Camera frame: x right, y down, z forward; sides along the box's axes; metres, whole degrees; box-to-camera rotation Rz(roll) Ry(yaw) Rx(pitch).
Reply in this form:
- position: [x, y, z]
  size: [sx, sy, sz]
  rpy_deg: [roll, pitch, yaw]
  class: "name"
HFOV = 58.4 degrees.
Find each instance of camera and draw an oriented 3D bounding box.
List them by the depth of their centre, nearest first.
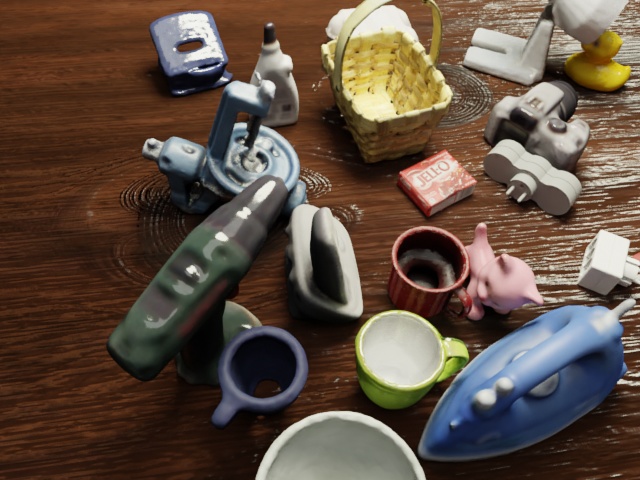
- position: [0.346, -0.183, 0.861]
  size: [0.143, 0.101, 0.137]
  rpy_deg: [39, 62, 21]
  class: "camera"

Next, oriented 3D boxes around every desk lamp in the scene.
- position: [0.360, -0.358, 0.913]
  size: [0.203, 0.213, 0.118]
  rpy_deg: [19, 57, 9]
  class: "desk lamp"

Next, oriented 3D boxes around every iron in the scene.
- position: [0.220, 0.146, 0.605]
  size: [0.259, 0.141, 0.118]
  rpy_deg: [-26, 61, -19]
  class: "iron"

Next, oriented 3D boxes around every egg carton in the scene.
- position: [0.088, -0.342, 0.971]
  size: [0.150, 0.069, 0.107]
  rpy_deg: [-10, 57, -10]
  class: "egg carton"

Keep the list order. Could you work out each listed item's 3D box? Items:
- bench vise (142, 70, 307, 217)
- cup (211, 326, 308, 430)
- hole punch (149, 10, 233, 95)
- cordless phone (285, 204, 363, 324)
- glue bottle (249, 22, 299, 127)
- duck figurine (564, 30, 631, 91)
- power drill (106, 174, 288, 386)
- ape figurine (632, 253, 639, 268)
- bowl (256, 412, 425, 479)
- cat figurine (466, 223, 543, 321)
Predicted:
- position: [-0.119, -0.106, 0.706]
  size: [0.207, 0.220, 0.121]
  rpy_deg: [-7, 56, -8]
  class: "bench vise"
- position: [-0.067, 0.160, 0.604]
  size: [0.091, 0.095, 0.118]
  rpy_deg: [32, 60, 17]
  class: "cup"
- position: [-0.203, -0.298, 0.909]
  size: [0.109, 0.091, 0.101]
  rpy_deg: [-20, 59, -16]
  class: "hole punch"
- position: [0.006, 0.002, 0.662]
  size: [0.094, 0.185, 0.147]
  rpy_deg: [-7, 56, -8]
  class: "cordless phone"
- position: [-0.069, -0.237, 0.827]
  size: [0.078, 0.173, 0.037]
  rpy_deg: [-7, 56, -8]
  class: "glue bottle"
- position: [0.476, -0.307, 0.962]
  size: [0.104, 0.086, 0.078]
  rpy_deg: [30, 59, 16]
  class: "duck figurine"
- position: [-0.112, 0.062, 0.600]
  size: [0.075, 0.208, 0.230]
  rpy_deg: [31, 60, 17]
  class: "power drill"
- position: [0.463, 0.016, 0.738]
  size: [0.076, 0.092, 0.078]
  rpy_deg: [4, 56, -1]
  class: "ape figurine"
- position: [0.019, 0.259, 0.555]
  size: [0.167, 0.075, 0.167]
  rpy_deg: [2, 56, -2]
  class: "bowl"
- position: [0.212, 0.039, 0.691]
  size: [0.067, 0.118, 0.127]
  rpy_deg: [-10, 57, -10]
  class: "cat figurine"
